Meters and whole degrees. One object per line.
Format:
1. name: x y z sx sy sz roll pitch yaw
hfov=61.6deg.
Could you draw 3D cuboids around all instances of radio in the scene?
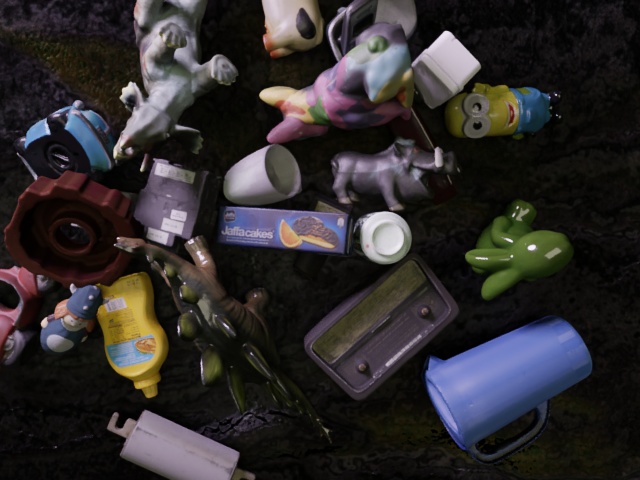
1. radio: 0.097 0.135 0.852 0.229 0.073 0.131 -41 95 0

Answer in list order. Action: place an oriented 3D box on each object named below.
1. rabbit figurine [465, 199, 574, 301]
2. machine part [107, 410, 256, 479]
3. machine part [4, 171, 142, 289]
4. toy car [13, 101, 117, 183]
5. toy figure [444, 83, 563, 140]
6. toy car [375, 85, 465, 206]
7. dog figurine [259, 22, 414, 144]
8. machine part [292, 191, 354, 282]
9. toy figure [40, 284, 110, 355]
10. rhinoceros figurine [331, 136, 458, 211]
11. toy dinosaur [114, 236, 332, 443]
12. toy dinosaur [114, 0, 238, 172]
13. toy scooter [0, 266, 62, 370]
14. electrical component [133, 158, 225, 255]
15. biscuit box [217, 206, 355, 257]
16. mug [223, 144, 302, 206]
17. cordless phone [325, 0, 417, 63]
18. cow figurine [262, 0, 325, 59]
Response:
1. rabbit figurine: 0.299 0.014 0.811 0.159 0.170 0.121 -27 94 -3
2. machine part: -0.217 0.336 0.840 0.243 0.079 0.079 26 91 -6
3. machine part: -0.345 -0.011 0.761 0.179 0.056 0.179 -1 123 -2
4. toy car: -0.357 -0.137 0.788 0.162 0.103 0.109 -15 115 29
5. toy figure: 0.285 -0.197 0.846 0.180 0.089 0.082 -9 81 -12
6. toy car: 0.153 -0.151 0.848 0.089 0.053 0.202 -30 96 18
7. dog figurine: 0.019 -0.208 0.763 0.219 0.191 0.108 -14 80 6
8. machine part: -0.002 -0.003 0.857 0.084 0.039 0.138 20 90 -13
9. toy figure: -0.366 0.120 0.796 0.154 0.064 0.058 -41 61 35
10. rhinoceros figurine: 0.111 -0.100 0.814 0.191 0.073 0.112 1 96 20
11. toy dinosaur: -0.116 0.149 0.778 0.105 0.199 0.470 -35 128 9
12. toy dinosaur: -0.220 -0.283 0.775 0.131 0.192 0.405 11 63 -37
13. toy scooter: -0.480 0.096 0.810 0.135 0.075 0.183 22 88 -5
14. electrical component: -0.216 -0.048 0.809 0.115 0.058 0.134 17 92 22
15. biscuit box: -0.052 -0.014 0.810 0.203 0.059 0.062 4 87 14
16. mug: -0.087 -0.089 0.821 0.107 0.109 0.081 -13 74 34
17. cordless phone: 0.079 -0.326 0.771 0.146 0.184 0.088 -34 91 -1
18. cow figurine: -0.037 -0.383 0.810 0.127 0.085 0.194 -10 91 2
